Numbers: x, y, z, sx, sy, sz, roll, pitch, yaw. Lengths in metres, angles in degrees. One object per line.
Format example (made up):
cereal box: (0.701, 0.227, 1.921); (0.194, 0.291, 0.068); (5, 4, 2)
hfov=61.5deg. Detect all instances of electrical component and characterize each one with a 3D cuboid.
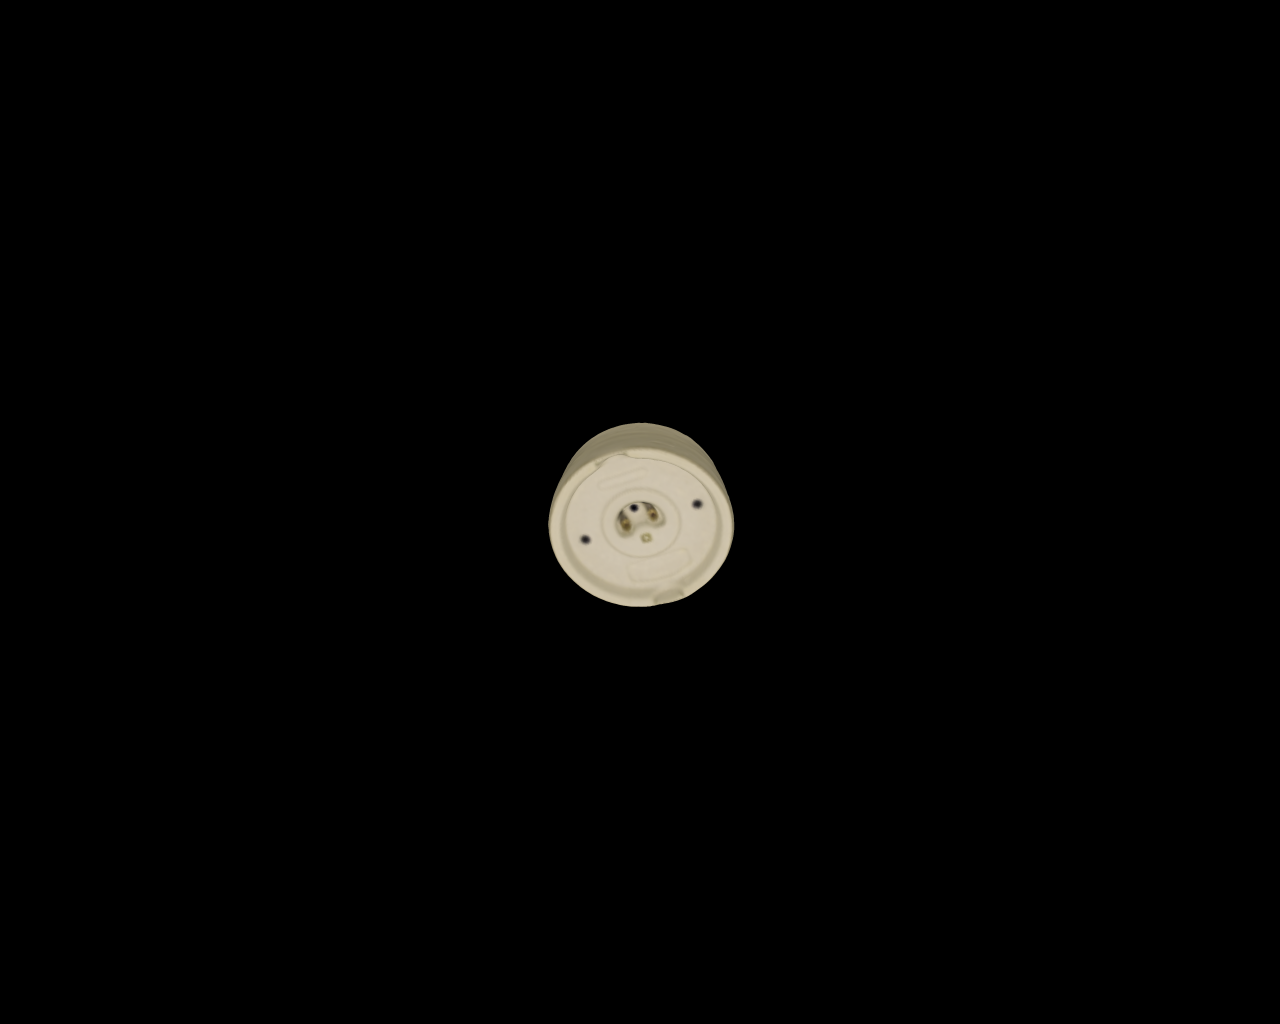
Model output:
electrical component: (0.001, -0.003, 0.650); (0.108, 0.108, 0.060); (0, 28, 0)
